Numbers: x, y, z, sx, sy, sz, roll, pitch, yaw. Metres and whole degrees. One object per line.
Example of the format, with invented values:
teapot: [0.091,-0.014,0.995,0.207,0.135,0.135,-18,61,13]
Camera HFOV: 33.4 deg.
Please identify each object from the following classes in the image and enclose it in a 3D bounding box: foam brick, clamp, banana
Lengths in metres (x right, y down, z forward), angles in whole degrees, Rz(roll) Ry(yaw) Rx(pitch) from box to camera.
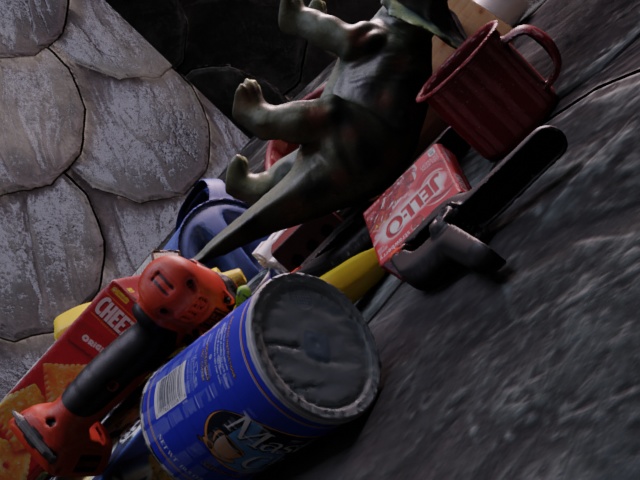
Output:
foam brick: [-0.007,0.001,1.116,0.078,0.053,0.051,-46,9,7]
clamp: [0.057,-0.022,0.977,0.210,0.036,0.164,-37,12,28]
clamp: [0.104,-0.015,0.738,0.120,0.039,0.172,-49,10,-21]
banana: [-0.008,0.048,0.840,0.197,0.037,0.070,-18,-25,-52]

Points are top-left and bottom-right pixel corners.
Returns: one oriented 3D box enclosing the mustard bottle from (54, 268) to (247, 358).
mustard bottle: [-0.162,0.079,1.073,0.191,0.096,0.058,-27,31,0]

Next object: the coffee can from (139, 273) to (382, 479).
coffee can: [-0.042,0.098,0.712,0.141,0.103,0.102,-39,12,40]

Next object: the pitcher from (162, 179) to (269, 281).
pitcher: [-0.153,0.041,1.338,0.149,0.145,0.243,-56,10,-32]

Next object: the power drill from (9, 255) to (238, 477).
power drill: [-0.135,0.097,0.819,0.187,0.057,0.184,-48,-19,0]

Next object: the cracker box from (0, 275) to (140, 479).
cracker box: [-0.213,0.130,0.956,0.214,0.072,0.164,-46,-2,3]

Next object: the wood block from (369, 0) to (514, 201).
wood block: [0.095,-0.144,1.078,0.206,0.090,0.091,-48,-17,-9]

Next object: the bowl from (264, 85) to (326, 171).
bowl: [0.015,-0.108,1.259,0.162,0.055,0.162,-23,46,26]

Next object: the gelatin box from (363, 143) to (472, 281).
gelatin box: [0.078,-0.023,0.838,0.089,0.030,0.073,-44,32,20]

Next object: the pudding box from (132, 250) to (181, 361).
pudding box: [-0.182,0.079,1.202,0.090,0.039,0.113,-41,55,50]

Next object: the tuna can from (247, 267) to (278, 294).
tuna can: [-0.071,0.071,1.167,0.086,0.033,0.086,-45,10,9]

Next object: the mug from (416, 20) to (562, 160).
mug: [0.148,-0.128,0.881,0.117,0.081,0.093,-41,11,34]

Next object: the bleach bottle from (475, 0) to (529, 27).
bleach bottle: [0.145,-0.196,1.249,0.250,0.068,0.103,-53,7,-20]
